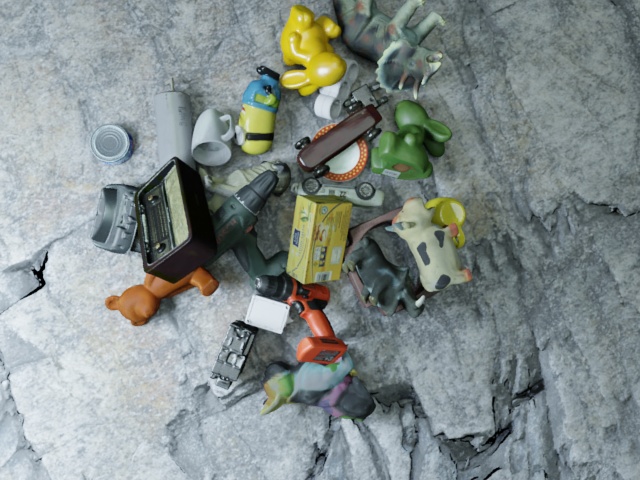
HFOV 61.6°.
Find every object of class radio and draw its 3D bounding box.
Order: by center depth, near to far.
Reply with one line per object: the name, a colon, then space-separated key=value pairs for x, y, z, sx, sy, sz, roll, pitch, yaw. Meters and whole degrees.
radio: x=-0.280 y=-0.038 z=1.025 sx=0.131 sy=0.073 sz=0.230 roll=-36 pitch=48 yaw=17

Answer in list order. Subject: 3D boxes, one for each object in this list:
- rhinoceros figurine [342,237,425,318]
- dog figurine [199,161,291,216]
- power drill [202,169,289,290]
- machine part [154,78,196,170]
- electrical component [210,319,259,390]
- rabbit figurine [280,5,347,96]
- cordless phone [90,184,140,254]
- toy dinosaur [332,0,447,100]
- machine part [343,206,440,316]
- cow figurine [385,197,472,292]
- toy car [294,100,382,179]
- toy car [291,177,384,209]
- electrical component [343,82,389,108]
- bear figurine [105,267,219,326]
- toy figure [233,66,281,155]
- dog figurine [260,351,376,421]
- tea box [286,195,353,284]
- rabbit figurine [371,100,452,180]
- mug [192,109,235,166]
rhinoceros figurine: x=0.129 y=0.082 z=1.074 sx=0.112 sy=0.073 sz=0.190 roll=-39 pitch=89 yaw=-15
dog figurine: x=-0.152 y=-0.080 z=1.139 sx=0.190 sy=0.121 sz=0.172 roll=-4 pitch=122 yaw=-21
power drill: x=-0.129 y=-0.004 z=1.084 sx=0.232 sy=0.086 sz=0.207 roll=-40 pitch=134 yaw=-4
machine part: x=-0.306 y=-0.221 z=1.136 sx=0.079 sy=0.079 sz=0.243 roll=-4 pitch=87 yaw=-4
electrical component: x=-0.177 y=0.235 z=1.105 sx=0.058 sy=0.115 sz=0.134 roll=21 pitch=87 yaw=1
rabbit figurine: x=-0.017 y=-0.379 z=1.122 sx=0.162 sy=0.122 sz=0.173 roll=-48 pitch=60 yaw=21
cordless phone: x=-0.376 y=-0.035 z=1.133 sx=0.184 sy=0.089 sz=0.146 roll=13 pitch=86 yaw=-14
toy dinosaur: x=0.118 y=-0.450 z=1.150 sx=0.405 sy=0.131 sz=0.192 roll=40 pitch=105 yaw=24
machine part: x=0.155 y=0.044 z=1.151 sx=0.201 sy=0.087 sz=0.201 roll=-24 pitch=89 yaw=-3
cow figurine: x=0.213 y=0.008 z=1.076 sx=0.127 sy=0.085 sz=0.194 roll=-17 pitch=89 yaw=-11
toy car: x=0.040 y=-0.215 z=1.150 sx=0.202 sy=0.053 sz=0.089 roll=-36 pitch=84 yaw=0
toy car: x=0.037 y=-0.098 z=1.155 sx=0.202 sy=0.073 sz=0.056 roll=4 pitch=87 yaw=-4
electrical component: x=0.101 y=-0.309 z=1.195 sx=0.094 sy=0.021 sz=0.063 roll=-30 pitch=90 yaw=-5
bear figurine: x=-0.326 y=0.104 z=1.094 sx=0.196 sy=0.132 sz=0.120 roll=-44 pitch=129 yaw=-11
toy figure: x=-0.126 y=-0.269 z=1.134 sx=0.089 sy=0.082 sz=0.180 roll=21 pitch=100 yaw=3
dog figurine: x=-0.015 y=0.321 z=1.120 sx=0.219 sy=0.108 sz=0.191 roll=-27 pitch=92 yaw=0
tea box: x=-0.002 y=-0.003 z=1.086 sx=0.098 sy=0.068 sz=0.169 roll=-2 pitch=109 yaw=-37
rabbit figurine: x=0.200 y=-0.225 z=1.154 sx=0.159 sy=0.121 sz=0.170 roll=12 pitch=72 yaw=2
mug: x=-0.220 y=-0.227 z=1.125 sx=0.080 sy=0.109 sz=0.107 roll=21 pitch=49 yaw=-39
